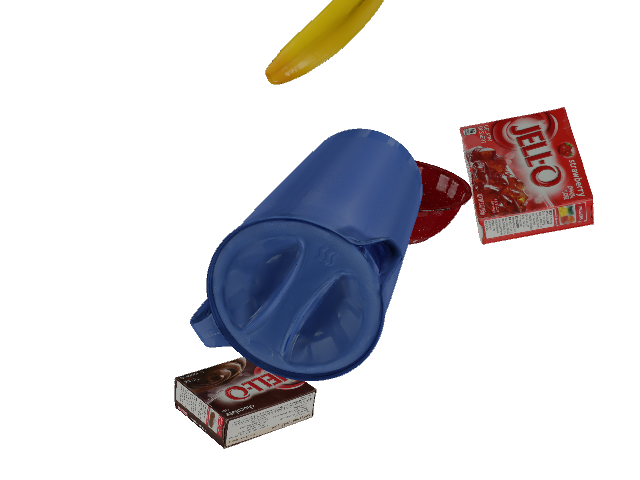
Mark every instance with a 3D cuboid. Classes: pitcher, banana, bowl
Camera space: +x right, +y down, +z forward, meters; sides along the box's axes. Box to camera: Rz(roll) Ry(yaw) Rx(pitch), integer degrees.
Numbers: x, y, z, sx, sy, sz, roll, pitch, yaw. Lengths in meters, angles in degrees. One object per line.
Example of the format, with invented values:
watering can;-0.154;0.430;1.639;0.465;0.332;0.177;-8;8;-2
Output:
pitcher;0.001;0.001;0.863;0.149;0.145;0.242;17;28;8
banana;0.018;-0.200;0.933;0.070;0.037;0.197;-16;32;39
bowl;0.075;-0.038;1.117;0.162;0.055;0.162;5;22;-2

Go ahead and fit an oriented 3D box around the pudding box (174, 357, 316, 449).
pudding box;-0.075;0.156;1.056;0.113;0.039;0.090;-15;30;-37

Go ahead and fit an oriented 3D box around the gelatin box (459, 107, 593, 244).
gelatin box;0.134;-0.044;0.703;0.073;0.089;0.030;-10;-42;8
